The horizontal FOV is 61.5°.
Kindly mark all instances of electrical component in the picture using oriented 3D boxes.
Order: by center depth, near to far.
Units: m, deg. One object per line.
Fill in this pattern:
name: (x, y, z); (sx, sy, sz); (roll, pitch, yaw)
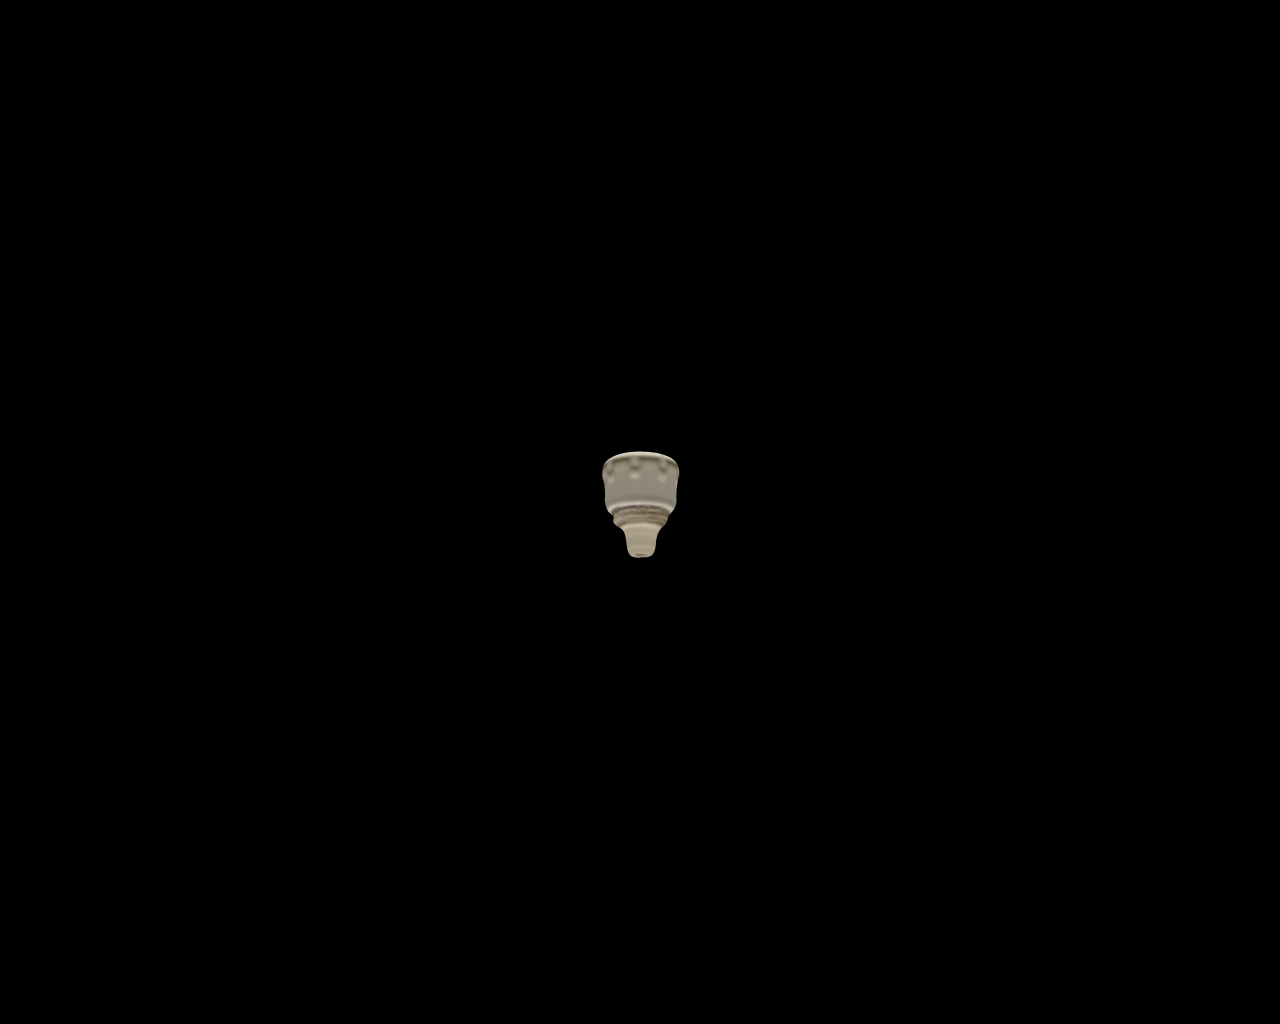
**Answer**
electrical component: (0.001, -0.003, 0.650); (0.048, 0.062, 0.048); (0, -14, 0)
